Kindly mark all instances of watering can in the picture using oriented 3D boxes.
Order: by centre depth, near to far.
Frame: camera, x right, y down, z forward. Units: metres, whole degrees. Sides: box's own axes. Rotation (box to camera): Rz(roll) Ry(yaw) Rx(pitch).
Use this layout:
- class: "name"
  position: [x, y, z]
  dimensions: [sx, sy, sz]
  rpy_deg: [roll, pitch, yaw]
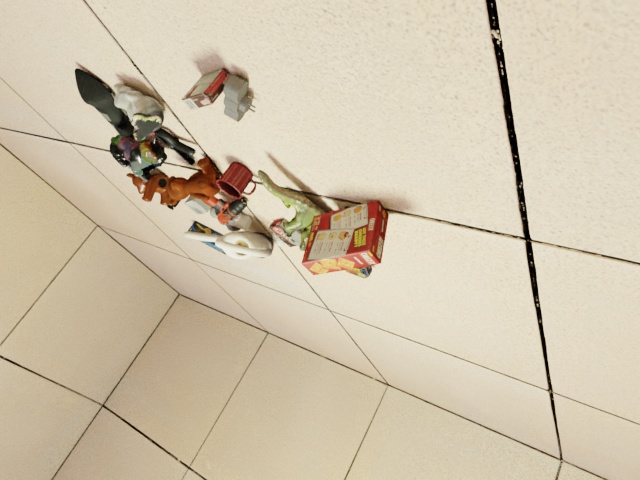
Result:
- class: "watering can"
  position: [-0.322, 0.010, 1.950]
  dimensions: [0.349, 0.103, 0.224]
  rpy_deg: [14, -174, 23]

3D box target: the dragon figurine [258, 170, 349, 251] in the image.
- class: "dragon figurine"
  position: [0.005, -0.076, 1.512]
  dimensions: [0.242, 0.125, 0.402]
  rpy_deg: [-4, 145, 28]

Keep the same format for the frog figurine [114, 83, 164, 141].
- class: "frog figurine"
  position: [-0.532, -0.394, 1.515]
  dimensions: [0.161, 0.123, 0.135]
  rpy_deg: [62, 175, 19]
